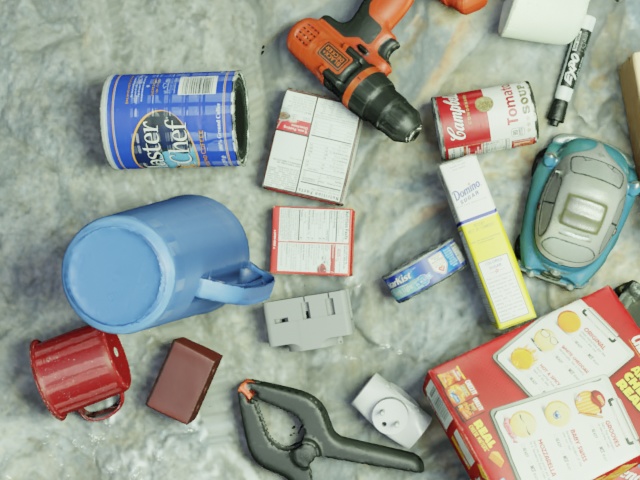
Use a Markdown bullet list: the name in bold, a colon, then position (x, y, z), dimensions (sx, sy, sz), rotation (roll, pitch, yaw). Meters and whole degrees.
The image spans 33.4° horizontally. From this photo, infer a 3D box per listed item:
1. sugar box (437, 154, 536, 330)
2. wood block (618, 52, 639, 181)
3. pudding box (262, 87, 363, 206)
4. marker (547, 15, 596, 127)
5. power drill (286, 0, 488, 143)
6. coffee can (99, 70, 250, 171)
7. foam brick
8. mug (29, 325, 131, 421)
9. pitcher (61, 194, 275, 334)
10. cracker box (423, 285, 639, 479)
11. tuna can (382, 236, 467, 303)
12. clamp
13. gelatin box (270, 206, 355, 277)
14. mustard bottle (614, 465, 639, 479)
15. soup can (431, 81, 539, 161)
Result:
- **sugar box**: position (0.170, 0.001, 1.101), dimensions (0.048, 0.093, 0.176), rotation (-18, 88, 4)
- **wood block**: position (0.371, -0.089, 1.083), dimensions (0.090, 0.090, 0.206), rotation (-9, 89, 6)
- **pudding box**: position (-0.006, -0.100, 1.148), dimensions (0.090, 0.039, 0.113), rotation (14, 92, 4)
- **marker**: position (0.265, -0.179, 1.131), dimensions (0.020, 0.020, 0.121), rotation (17, 91, 5)
- **power drill**: position (0.083, -0.211, 1.106), dimensions (0.187, 0.057, 0.184), rotation (-44, 70, -4)
- **coffee can**: position (-0.151, -0.127, 1.130), dimensions (0.140, 0.103, 0.103), rotation (-1, 89, 5)
- **foam brick**: position (-0.145, 0.151, 1.151), dimensions (0.051, 0.053, 0.078), rotation (24, 93, 5)
- **mug**: position (-0.251, 0.147, 1.150), dimensions (0.081, 0.093, 0.117), rotation (-20, 116, 0)
- **pitcher**: position (-0.150, 0.027, 1.057), dimensions (0.149, 0.242, 0.145), rotation (-25, 90, 11)
- **cracker box**: position (0.231, 0.164, 1.044), dimensions (0.213, 0.072, 0.164), rotation (-23, 66, -14)
- **tuna can**: position (0.109, 0.032, 1.110), dimensions (0.086, 0.086, 0.034), rotation (-30, 89, 4)
- **clamp**: position (-0.003, 0.223, 1.144), dimensions (0.164, 0.036, 0.210), rotation (-37, 90, 3)
- **gelatin box**: position (-0.007, 0.001, 1.150), dimensions (0.089, 0.030, 0.073), rotation (2, 88, 5)
- **mustard bottle**: position (0.313, 0.238, 1.101), dimensions (0.096, 0.058, 0.191), rotation (37, 92, 5)
- **soup can**: position (0.172, -0.125, 1.115), dimensions (0.102, 0.068, 0.068), rotation (-10, 88, 5)
